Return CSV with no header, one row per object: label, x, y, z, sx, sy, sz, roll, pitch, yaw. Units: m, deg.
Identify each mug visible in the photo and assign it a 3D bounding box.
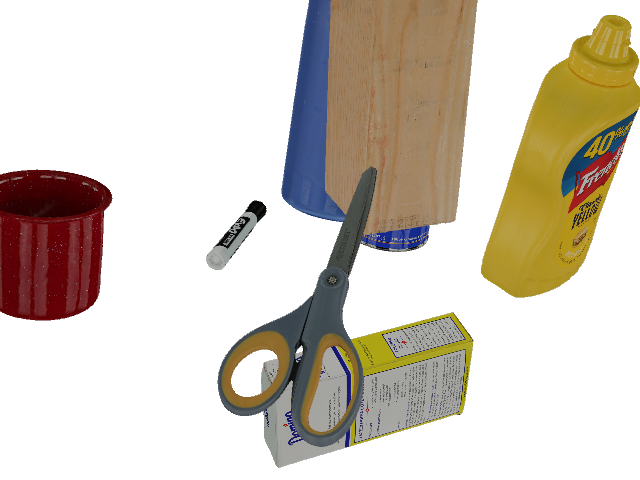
mug,-0.207,0.005,0.750,0.117,0.081,0.093,-6,27,-29

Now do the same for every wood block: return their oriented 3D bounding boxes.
wood block,0.062,-0.120,0.870,0.090,0.206,0.091,-9,31,-18

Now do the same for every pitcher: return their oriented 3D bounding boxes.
pitcher,0.040,-0.143,1.097,0.145,0.243,0.149,11,17,-2

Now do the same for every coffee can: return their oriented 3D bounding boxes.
coffee can,0.090,-0.072,1.278,0.102,0.140,0.103,6,28,-3

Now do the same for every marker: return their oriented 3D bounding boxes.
marker,-0.079,-0.007,1.028,0.020,0.020,0.121,0,26,19

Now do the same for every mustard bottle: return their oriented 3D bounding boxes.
mustard bottle,0.162,-0.057,0.691,0.096,0.192,0.058,-28,52,-37

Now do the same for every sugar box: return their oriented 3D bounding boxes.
sugar box,0.038,0.125,0.903,0.176,0.093,0.048,-11,39,-15

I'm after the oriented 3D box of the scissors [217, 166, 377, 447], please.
scissors,-0.012,0.035,0.665,0.096,0.201,0.016,-3,-36,6
